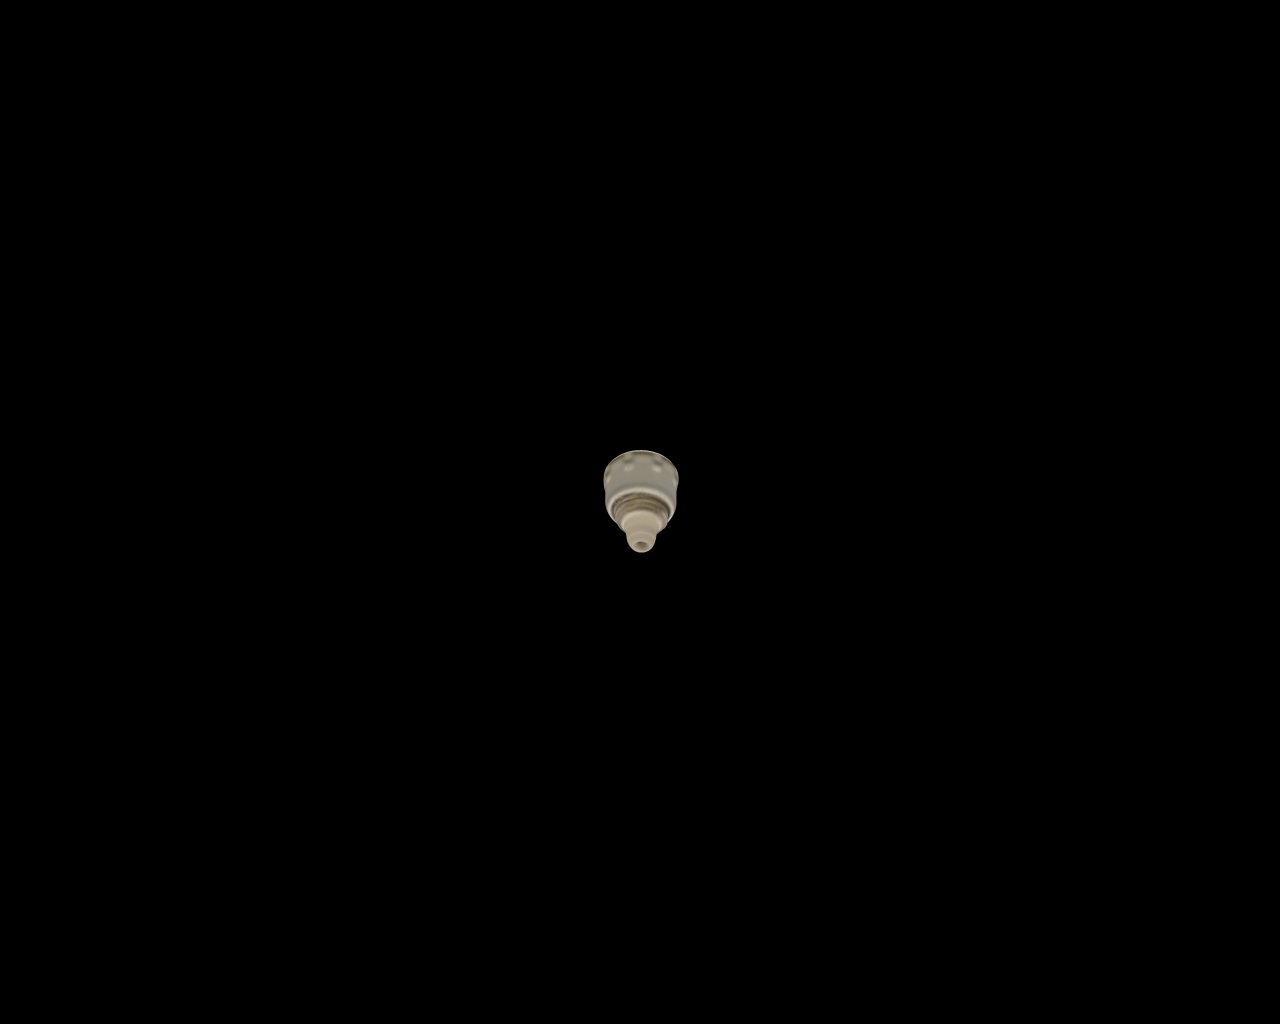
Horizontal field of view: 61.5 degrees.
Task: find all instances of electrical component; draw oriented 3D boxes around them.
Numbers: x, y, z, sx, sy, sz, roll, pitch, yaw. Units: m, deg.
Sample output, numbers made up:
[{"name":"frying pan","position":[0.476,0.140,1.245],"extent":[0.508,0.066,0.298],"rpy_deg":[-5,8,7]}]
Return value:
[{"name":"electrical component","position":[0.001,-0.003,0.650],"extent":[0.048,0.062,0.048],"rpy_deg":[0,-40,0]}]
